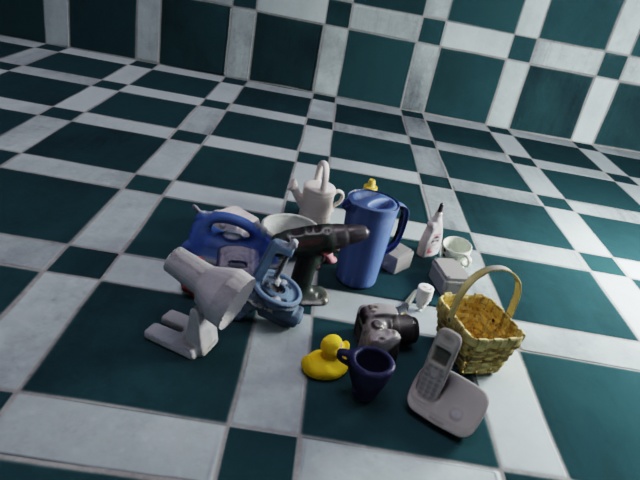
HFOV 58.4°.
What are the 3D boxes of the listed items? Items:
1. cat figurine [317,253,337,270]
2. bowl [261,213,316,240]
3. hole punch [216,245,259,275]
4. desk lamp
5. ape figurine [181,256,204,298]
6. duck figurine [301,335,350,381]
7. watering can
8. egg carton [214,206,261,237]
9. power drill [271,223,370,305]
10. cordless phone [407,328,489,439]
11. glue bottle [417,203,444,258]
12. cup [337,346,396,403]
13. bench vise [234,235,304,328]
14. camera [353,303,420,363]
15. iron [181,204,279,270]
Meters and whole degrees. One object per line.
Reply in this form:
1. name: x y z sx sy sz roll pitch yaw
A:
1. cat figurine: 0.014 0.006 1.563 0.067 0.118 0.128 31 34 33
2. bowl: -0.086 -0.007 1.596 0.167 0.075 0.167 9 28 -4
3. hole punch: -0.199 0.072 1.389 0.109 0.091 0.101 5 28 -11
4. desk lamp: -0.240 0.128 1.138 0.202 0.213 0.118 19 29 15
5. ape figurine: -0.289 0.080 1.339 0.076 0.092 0.078 31 34 33
6. duck figurine: 0.015 0.233 1.172 0.105 0.086 0.077 -3 31 -25
7. watering can: -0.011 -0.150 1.763 0.173 0.194 0.100 -9 34 -33
8. egg carton: -0.239 -0.041 1.607 0.149 0.069 0.107 29 32 30
9. power drill: -0.008 0.052 1.371 0.230 0.208 0.075 2 29 -17
10. cordless phone: 0.255 0.269 1.089 0.147 0.185 0.094 25 31 24
11. glue bottle: 0.337 -0.032 1.693 0.078 0.173 0.037 -15 37 -40
12. cup: 0.082 0.266 1.126 0.117 0.095 0.092 18 29 13
13. bench vise: -0.128 0.088 1.247 0.208 0.220 0.121 4 29 -13
14. camera: 0.155 0.200 1.270 0.137 0.101 0.143 3 29 -14
15. iron: -0.220 -0.009 1.477 0.258 0.141 0.118 10 28 -3
